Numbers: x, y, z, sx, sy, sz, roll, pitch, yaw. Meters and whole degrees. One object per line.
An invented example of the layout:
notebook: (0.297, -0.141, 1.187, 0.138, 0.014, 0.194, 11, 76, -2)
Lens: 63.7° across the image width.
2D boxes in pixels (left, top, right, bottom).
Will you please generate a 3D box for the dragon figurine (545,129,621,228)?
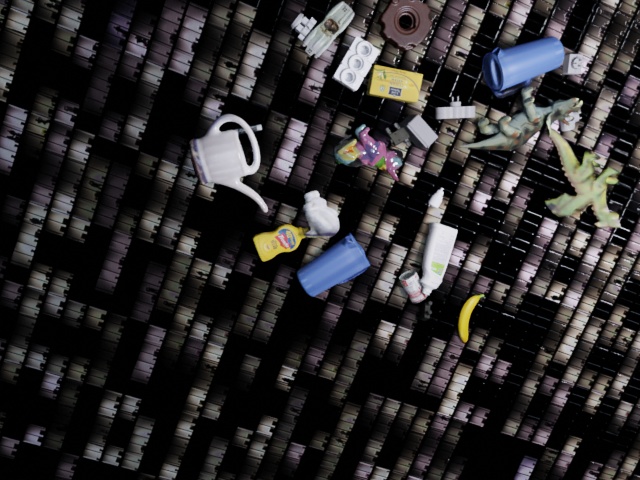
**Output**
dragon figurine: (0.917, -0.192, 1.851, 0.411, 0.123, 0.241, 37, 102, 5)

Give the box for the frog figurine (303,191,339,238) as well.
frog figurine: (0.005, -0.089, 1.763, 0.138, 0.123, 0.159, -2, 94, -39)

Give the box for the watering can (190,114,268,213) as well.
watering can: (-0.302, -0.236, 1.704, 0.224, 0.105, 0.344, -13, 104, -2)
